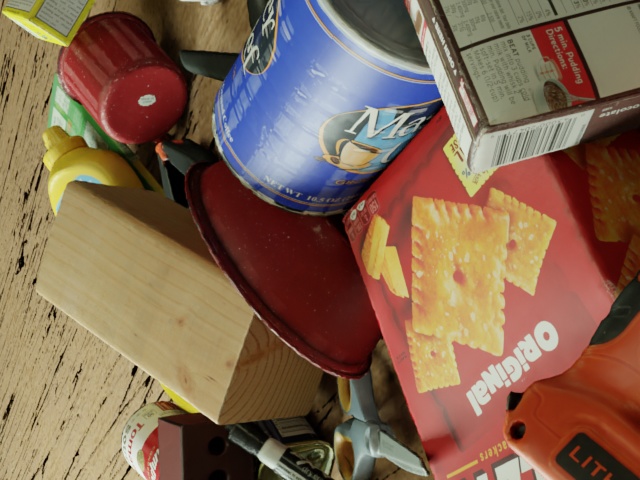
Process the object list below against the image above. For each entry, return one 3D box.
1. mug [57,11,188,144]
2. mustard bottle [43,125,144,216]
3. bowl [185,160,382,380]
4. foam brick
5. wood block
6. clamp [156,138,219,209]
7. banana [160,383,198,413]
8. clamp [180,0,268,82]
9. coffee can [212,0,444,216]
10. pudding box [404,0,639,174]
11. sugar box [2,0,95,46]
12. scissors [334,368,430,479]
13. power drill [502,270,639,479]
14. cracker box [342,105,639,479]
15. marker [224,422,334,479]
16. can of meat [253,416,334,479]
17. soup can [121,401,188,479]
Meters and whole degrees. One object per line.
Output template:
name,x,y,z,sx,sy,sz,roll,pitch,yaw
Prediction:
mug,-0.160,-0.126,0.908,0.082,0.093,0.117,47,165,40
mustard bottle,-0.183,-0.020,0.926,0.192,0.058,0.096,54,133,10
bowl,-0.004,0.001,0.626,0.055,0.161,0.162,-40,55,16
foam brick,-0.078,0.158,0.726,0.051,0.052,0.078,-2,90,63
wood block,-0.094,0.037,0.741,0.206,0.090,0.090,28,103,37
clamp,-0.081,-0.017,0.831,0.120,0.039,0.171,-44,64,46
banana,-0.089,0.114,0.866,0.198,0.037,0.069,-23,79,61
clamp,-0.033,-0.134,0.726,0.210,0.036,0.165,55,139,37
coffee can,0.015,-0.089,0.534,0.140,0.102,0.103,-49,54,54
pudding box,0.100,-0.086,0.433,0.039,0.113,0.090,94,160,-68
sugar box,-0.196,-0.251,0.896,0.176,0.048,0.093,-58,34,-4
scissors,0.031,0.099,0.625,0.202,0.016,0.096,120,147,-70
power drill,0.161,0.028,0.339,0.185,0.057,0.188,40,98,43
cracker box,0.100,0.042,0.497,0.164,0.072,0.214,-47,56,53
marker,-0.010,0.152,0.691,0.121,0.020,0.020,33,133,8
can of meat,-0.039,0.160,0.773,0.084,0.057,0.102,50,135,48
soup can,-0.121,0.182,0.905,0.102,0.068,0.068,18,111,59
